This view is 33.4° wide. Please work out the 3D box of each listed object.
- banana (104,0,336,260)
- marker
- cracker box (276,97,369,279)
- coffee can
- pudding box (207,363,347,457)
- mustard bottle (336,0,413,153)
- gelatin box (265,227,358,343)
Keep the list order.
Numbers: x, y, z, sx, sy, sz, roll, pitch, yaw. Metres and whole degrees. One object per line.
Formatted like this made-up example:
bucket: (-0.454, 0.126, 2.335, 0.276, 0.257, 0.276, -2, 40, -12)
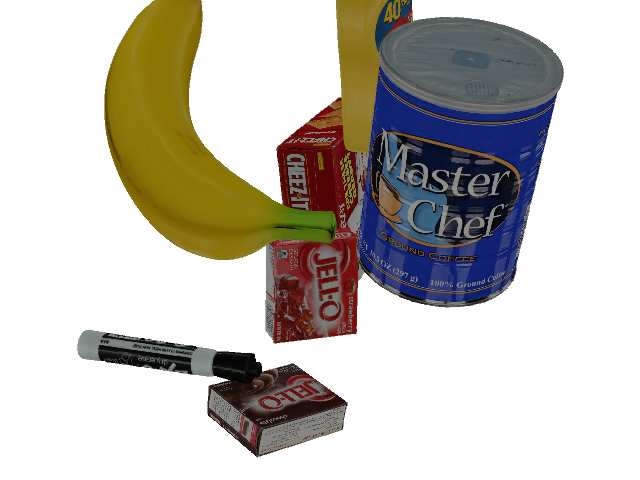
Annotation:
banana: (-0.060, -0.051, 0.465, 0.069, 0.037, 0.198, -11, 45, -19)
marker: (-0.094, 0.072, 0.664, 0.121, 0.020, 0.020, 6, 2, 18)
cracker box: (0.023, -0.056, 1.182, 0.072, 0.164, 0.213, 1, 21, 20)
coffee can: (0.078, -0.046, 0.632, 0.103, 0.140, 0.103, 3, 37, -3)
pudding box: (-0.044, 0.168, 1.071, 0.113, 0.039, 0.090, -12, 28, -38)
mustard bottle: (0.048, -0.177, 0.910, 0.058, 0.192, 0.096, 11, 34, 27)
gelatin box: (-0.007, 0.037, 0.877, 0.073, 0.089, 0.030, -5, 22, -18)
